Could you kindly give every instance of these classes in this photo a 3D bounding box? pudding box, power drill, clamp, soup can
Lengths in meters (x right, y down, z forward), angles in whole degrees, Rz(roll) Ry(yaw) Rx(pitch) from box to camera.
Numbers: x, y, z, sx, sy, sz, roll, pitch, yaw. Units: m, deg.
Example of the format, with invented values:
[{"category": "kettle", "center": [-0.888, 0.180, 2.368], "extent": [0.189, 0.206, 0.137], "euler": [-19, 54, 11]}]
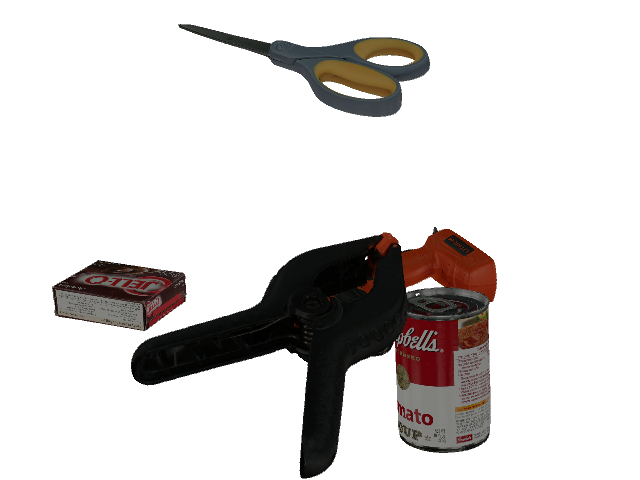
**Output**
[{"category": "pudding box", "center": [-0.212, 0.057, 1.133], "extent": [0.114, 0.039, 0.090], "euler": [5, 18, 20]}, {"category": "power drill", "center": [0.082, 0.049, 1.086], "extent": [0.187, 0.057, 0.185], "euler": [-12, 28, -22]}, {"category": "clamp", "center": [0.000, 0.054, 0.566], "extent": [0.120, 0.039, 0.171], "euler": [36, 52, 28]}, {"category": "soup can", "center": [0.087, 0.091, 0.764], "extent": [0.068, 0.102, 0.068], "euler": [-3, 14, 1]}]

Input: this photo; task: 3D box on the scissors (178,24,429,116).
[{"category": "scissors", "center": [-0.006, -0.138, 0.762], "extent": [0.096, 0.016, 0.202], "euler": [-30, 45, -29]}]
